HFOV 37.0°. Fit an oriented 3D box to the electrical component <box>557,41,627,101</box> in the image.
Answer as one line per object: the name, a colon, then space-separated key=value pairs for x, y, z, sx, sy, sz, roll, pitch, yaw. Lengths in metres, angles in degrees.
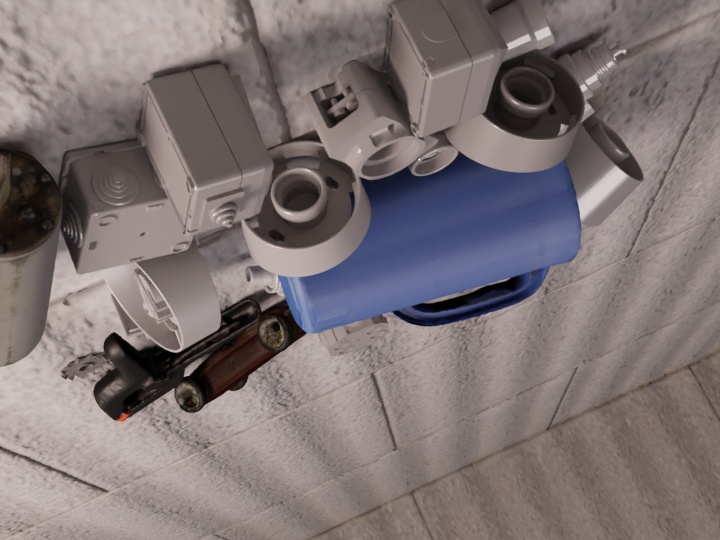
electrical component: x=0.174 y=-0.155 z=0.852 sx=0.078 sy=0.040 sz=0.040 roll=-32 pitch=160 yaw=18

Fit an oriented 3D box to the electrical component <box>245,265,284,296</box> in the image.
electrical component: x=-0.071 y=0.002 z=0.958 sx=0.062 sy=0.048 sz=0.048 roll=-7 pitch=155 yaw=-28

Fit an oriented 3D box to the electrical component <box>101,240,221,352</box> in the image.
electrical component: x=-0.150 y=0.014 z=0.814 sx=0.064 sy=0.099 sz=0.099 roll=-23 pitch=162 yaw=-24

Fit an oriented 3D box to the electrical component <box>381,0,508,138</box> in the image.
electrical component: x=0.055 y=-0.137 z=0.718 sx=0.061 sy=0.061 sz=0.096 roll=-22 pitch=161 yaw=-10

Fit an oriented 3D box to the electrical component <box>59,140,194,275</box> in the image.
electrical component: x=-0.153 y=-0.043 z=0.726 sx=0.100 sy=0.048 sz=0.099 roll=-15 pitch=159 yaw=-28

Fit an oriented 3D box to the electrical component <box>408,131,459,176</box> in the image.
electrical component: x=0.048 y=-0.102 z=0.826 sx=0.040 sy=0.046 sz=0.040 roll=-22 pitch=161 yaw=-8

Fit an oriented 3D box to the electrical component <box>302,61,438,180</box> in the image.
electrical component: x=0.010 y=-0.102 z=0.764 sx=0.050 sy=0.055 sz=0.089 roll=-34 pitch=159 yaw=23

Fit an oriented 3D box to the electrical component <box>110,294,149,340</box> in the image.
electrical component: x=-0.162 y=0.021 z=0.896 sx=0.081 sy=0.042 sz=0.063 roll=-19 pitch=157 yaw=-21

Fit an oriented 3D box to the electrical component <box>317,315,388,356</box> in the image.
electrical component: x=-0.011 y=0.054 z=1.155 sx=0.080 sy=0.051 sz=0.080 roll=-22 pitch=161 yaw=-8

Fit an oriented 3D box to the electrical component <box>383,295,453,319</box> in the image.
electrical component: x=0.061 y=0.012 z=1.128 sx=0.089 sy=0.055 sz=0.050 roll=-33 pitch=160 yaw=21

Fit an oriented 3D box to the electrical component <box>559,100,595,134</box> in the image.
electrical component: x=0.169 y=-0.133 z=0.908 sx=0.046 sy=0.040 sz=0.040 roll=-37 pitch=159 yaw=16

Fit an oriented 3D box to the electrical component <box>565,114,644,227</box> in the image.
electrical component: x=0.203 y=-0.096 z=0.957 sx=0.064 sy=0.099 sz=0.099 roll=-42 pitch=155 yaw=26

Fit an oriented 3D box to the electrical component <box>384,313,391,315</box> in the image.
electrical component: x=0.033 y=0.006 z=1.064 sx=0.047 sy=0.065 sz=0.077 roll=-31 pitch=161 yaw=17

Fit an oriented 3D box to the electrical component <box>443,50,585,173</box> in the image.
electrical component: x=0.115 y=-0.116 z=0.800 sx=0.099 sy=0.099 sz=0.064 roll=-17 pitch=153 yaw=-22

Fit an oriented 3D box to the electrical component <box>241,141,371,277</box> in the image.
electrical component: x=-0.042 y=-0.044 z=0.794 sx=0.099 sy=0.099 sz=0.064 roll=-24 pitch=155 yaw=-5

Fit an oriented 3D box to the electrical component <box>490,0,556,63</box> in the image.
electrical component: x=0.107 y=-0.166 z=0.743 sx=0.046 sy=0.040 sz=0.040 roll=-23 pitch=162 yaw=13

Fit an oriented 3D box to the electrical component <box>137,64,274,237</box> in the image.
electrical component: x=-0.090 y=-0.069 z=0.662 sx=0.061 sy=0.096 sz=0.061 roll=-19 pitch=160 yaw=-23
